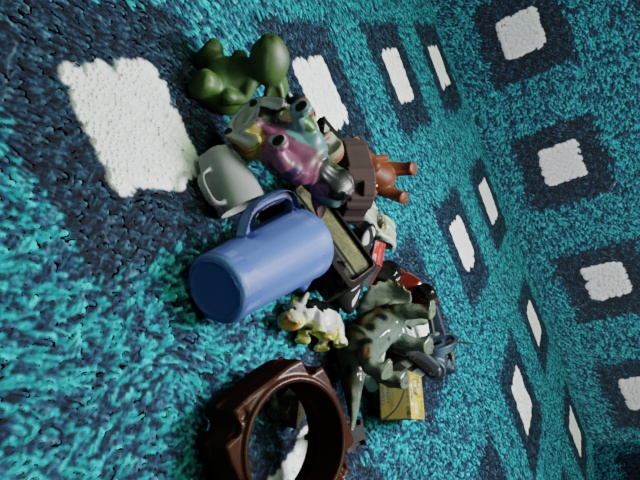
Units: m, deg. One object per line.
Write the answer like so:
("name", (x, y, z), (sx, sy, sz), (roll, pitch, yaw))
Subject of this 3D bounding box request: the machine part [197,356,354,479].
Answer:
("machine part", (-0.055, 0.286, 0.764), (0.201, 0.087, 0.200), (-30, 100, -44))

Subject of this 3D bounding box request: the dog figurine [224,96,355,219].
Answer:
("dog figurine", (-0.040, -0.132, 0.928), (0.108, 0.192, 0.219), (-61, 143, -20))

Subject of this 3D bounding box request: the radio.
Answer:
("radio", (-0.002, -0.003, 1.017), (0.229, 0.073, 0.131), (53, 32, 0))

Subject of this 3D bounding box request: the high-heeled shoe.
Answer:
("high-heeled shoe", (0.087, 0.054, 1.182), (0.249, 0.086, 0.145), (-32, 105, -54))

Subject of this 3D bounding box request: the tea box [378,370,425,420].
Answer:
("tea box", (0.175, 0.332, 1.142), (0.169, 0.068, 0.098), (47, 40, -63))

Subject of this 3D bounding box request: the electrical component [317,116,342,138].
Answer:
("electrical component", (0.018, -0.193, 1.220), (0.134, 0.058, 0.115), (46, 40, -37))

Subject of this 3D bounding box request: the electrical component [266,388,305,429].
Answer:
("electrical component", (-0.048, 0.260, 0.886), (0.102, 0.045, 0.078), (-54, 149, -51))

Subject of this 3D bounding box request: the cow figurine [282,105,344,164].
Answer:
("cow figurine", (-0.037, -0.196, 1.029), (0.085, 0.195, 0.127), (-48, 151, -19))

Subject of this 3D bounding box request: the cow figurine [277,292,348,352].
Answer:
("cow figurine", (-0.016, 0.138, 0.975), (0.167, 0.068, 0.098), (39, 38, -48))

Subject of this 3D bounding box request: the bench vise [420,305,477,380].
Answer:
("bench vise", (0.303, 0.245, 1.392), (0.223, 0.129, 0.240), (-23, 102, -58))

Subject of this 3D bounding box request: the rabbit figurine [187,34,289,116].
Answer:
("rabbit figurine", (-0.119, -0.278, 0.926), (0.159, 0.170, 0.121), (45, 40, -37))

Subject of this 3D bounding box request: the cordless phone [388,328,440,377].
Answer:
("cordless phone", (0.202, 0.233, 1.287), (0.146, 0.089, 0.184), (42, 23, -41))

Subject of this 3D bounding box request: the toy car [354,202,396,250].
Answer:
("toy car", (0.140, -0.042, 1.340), (0.201, 0.056, 0.073), (39, 44, -43))

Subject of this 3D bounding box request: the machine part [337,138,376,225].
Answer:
("machine part", (0.055, -0.119, 1.095), (0.056, 0.179, 0.179), (-2, 71, -17))

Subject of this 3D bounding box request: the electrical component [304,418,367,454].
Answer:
("electrical component", (0.022, 0.342, 0.921), (0.119, 0.075, 0.047), (10, 65, -61))

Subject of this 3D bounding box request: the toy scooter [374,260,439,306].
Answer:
("toy scooter", (0.208, 0.128, 1.282), (0.075, 0.184, 0.135), (-47, 140, -18))

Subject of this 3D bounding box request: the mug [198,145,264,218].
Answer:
("mug", (-0.158, -0.096, 0.867), (0.109, 0.081, 0.107), (-23, 84, -53))

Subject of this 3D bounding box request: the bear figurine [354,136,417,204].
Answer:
("bear figurine", (0.145, -0.177, 1.354), (0.195, 0.132, 0.120), (29, 79, -58))

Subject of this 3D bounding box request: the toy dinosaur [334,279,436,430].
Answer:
("toy dinosaur", (0.106, 0.204, 1.076), (0.405, 0.192, 0.131), (-32, 118, -43))

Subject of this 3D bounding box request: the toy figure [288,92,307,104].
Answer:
("toy figure", (-0.041, -0.259, 1.162), (0.064, 0.058, 0.154), (96, -7, -61))
